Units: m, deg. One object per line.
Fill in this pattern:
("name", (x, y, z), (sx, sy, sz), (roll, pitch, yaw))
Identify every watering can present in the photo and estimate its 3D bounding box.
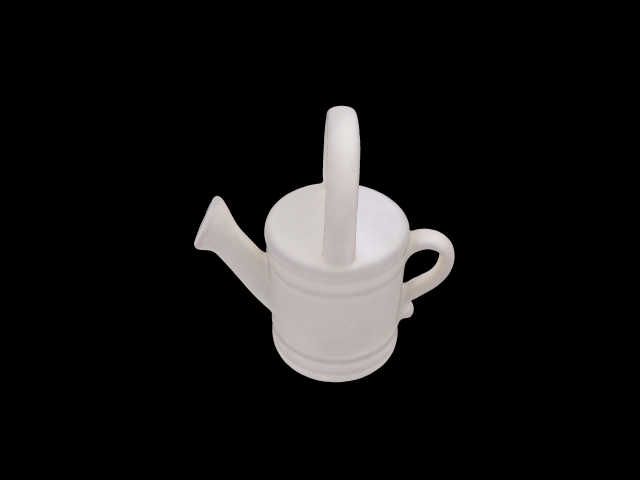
("watering can", (0.004, 0.003, 0.398), (0.173, 0.194, 0.100), (-13, 42, -15))
